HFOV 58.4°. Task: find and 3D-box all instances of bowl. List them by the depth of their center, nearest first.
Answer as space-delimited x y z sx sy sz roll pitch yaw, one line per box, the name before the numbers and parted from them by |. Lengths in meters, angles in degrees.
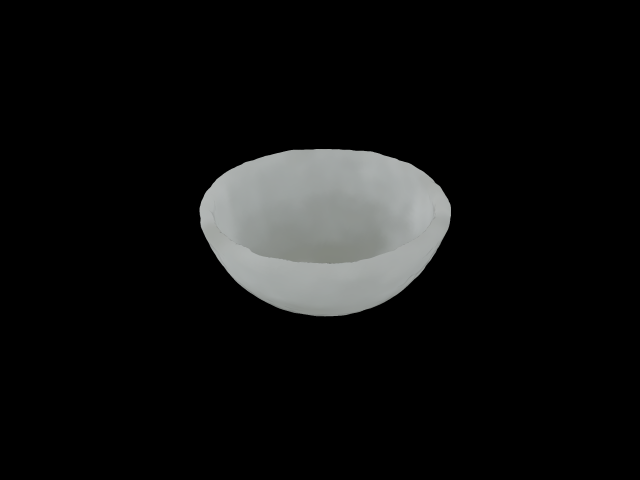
bowl | 0.004 0.001 0.400 0.167 0.075 0.167 0 33 0
